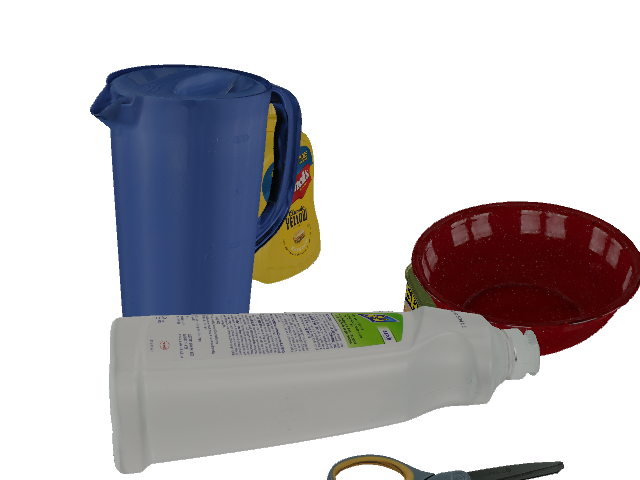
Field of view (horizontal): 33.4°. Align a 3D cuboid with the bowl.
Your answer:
[{"bbox_3d":[0.146,0.034,0.768,0.162,0.055,0.162,-2,32,1],"label":"bowl"}]

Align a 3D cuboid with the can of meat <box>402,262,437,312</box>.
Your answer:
[{"bbox_3d":[0.119,0.082,1.060,0.057,0.102,0.084,-11,-43,-12],"label":"can of meat"}]

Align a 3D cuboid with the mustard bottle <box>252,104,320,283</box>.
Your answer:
[{"bbox_3d":[-0.045,-0.059,1.093,0.058,0.192,0.096,17,31,38],"label":"mustard bottle"}]

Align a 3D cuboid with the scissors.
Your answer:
[{"bbox_3d":[0.105,0.212,0.862,0.201,0.016,0.096,5,44,-4],"label":"scissors"}]

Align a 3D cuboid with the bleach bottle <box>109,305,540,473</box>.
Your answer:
[{"bbox_3d":[0.006,0.078,0.620,0.250,0.068,0.102,-3,21,-9],"label":"bleach bottle"}]

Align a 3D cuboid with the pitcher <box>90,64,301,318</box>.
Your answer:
[{"bbox_3d":[-0.103,-0.024,0.905,0.149,0.243,0.145,6,21,8],"label":"pitcher"}]
